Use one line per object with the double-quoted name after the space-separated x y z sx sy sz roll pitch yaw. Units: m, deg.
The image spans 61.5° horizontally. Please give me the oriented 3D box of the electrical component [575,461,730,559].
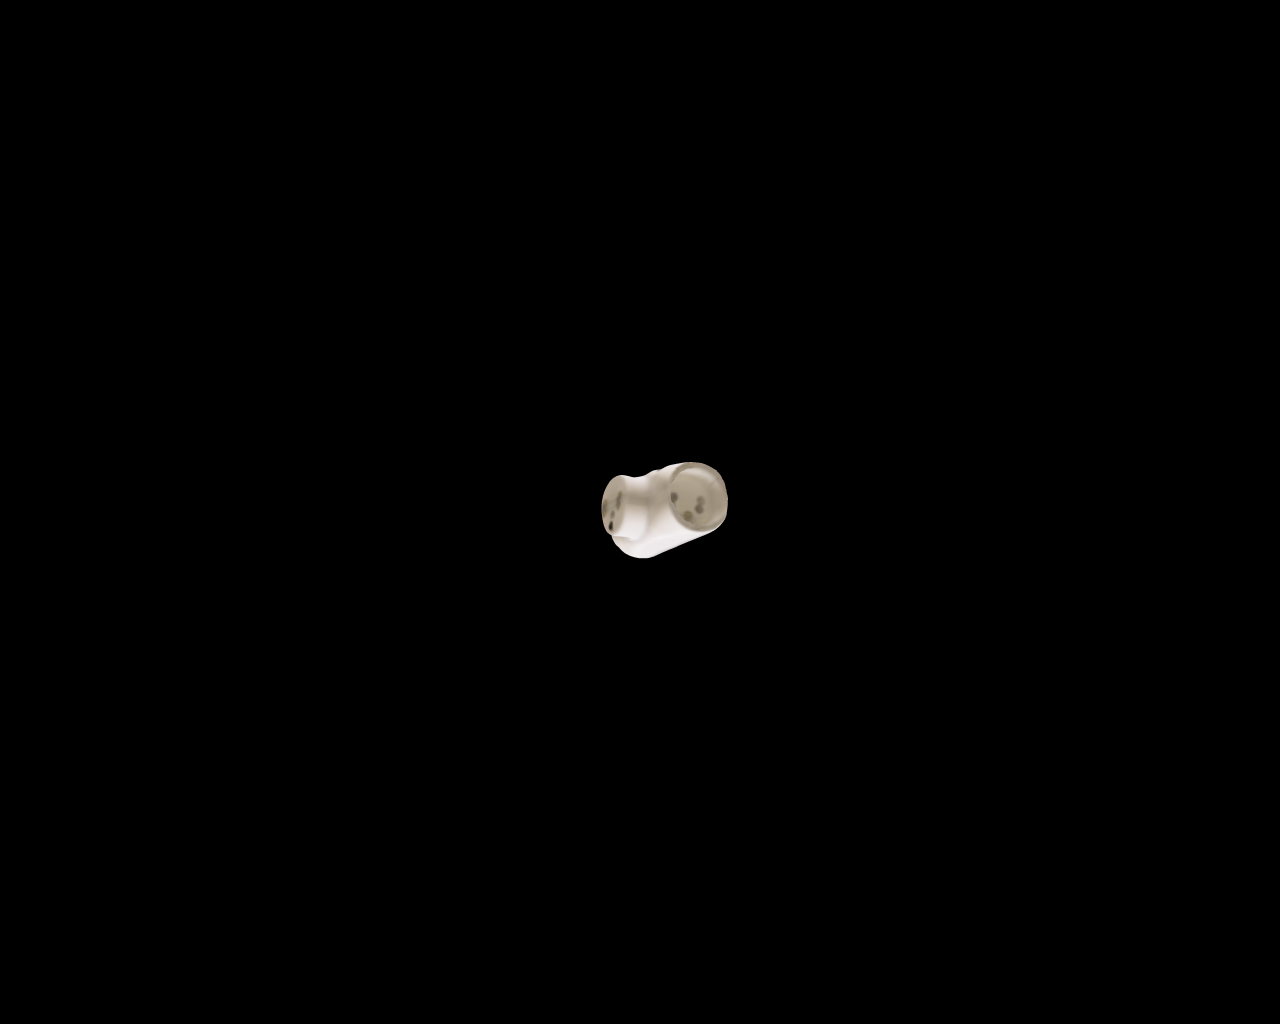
0.001 -0.003 0.650 0.079 0.044 0.077 8 -18 -27 "electrical component"
